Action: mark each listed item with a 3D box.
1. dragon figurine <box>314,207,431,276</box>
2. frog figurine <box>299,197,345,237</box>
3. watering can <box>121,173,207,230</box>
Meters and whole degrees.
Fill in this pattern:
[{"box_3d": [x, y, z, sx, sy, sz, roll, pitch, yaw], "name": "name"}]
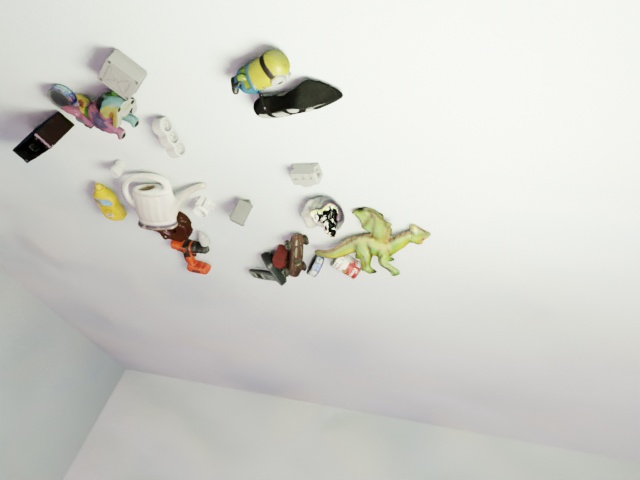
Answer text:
[{"box_3d": [0.161, -0.011, 1.724, 0.410, 0.125, 0.237, 6, 124, 18], "name": "dragon figurine"}, {"box_3d": [0.005, -0.086, 1.703, 0.136, 0.122, 0.160, 25, -178, -20], "name": "frog figurine"}, {"box_3d": [-0.571, -0.136, 1.895, 0.348, 0.106, 0.220, 7, 120, 14], "name": "watering can"}]
